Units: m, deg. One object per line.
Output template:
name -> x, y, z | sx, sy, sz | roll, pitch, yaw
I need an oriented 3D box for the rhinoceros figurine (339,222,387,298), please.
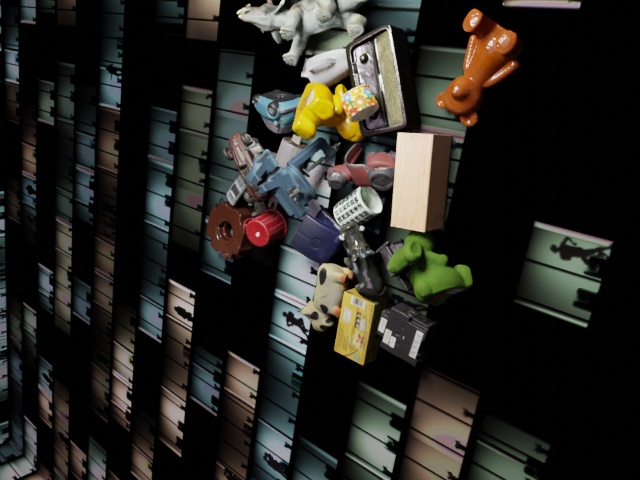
rhinoceros figurine -> 0.098, 0.050, 1.291 | 0.073, 0.112, 0.190 | -22, 94, 0

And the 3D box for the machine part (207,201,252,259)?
machine part -> -0.272, -0.030, 1.629 | 0.180, 0.056, 0.179 | 6, 100, 39

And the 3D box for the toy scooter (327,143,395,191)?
toy scooter -> 0.111, -0.178, 1.269 | 0.184, 0.135, 0.075 | 0, 137, 23

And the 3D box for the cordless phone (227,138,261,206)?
cordless phone -> -0.232, -0.197, 1.554 | 0.184, 0.089, 0.146 | -44, 70, 40

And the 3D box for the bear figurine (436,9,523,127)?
bear figurine -> 0.305, -0.331, 1.067 | 0.120, 0.132, 0.195 | 48, 118, 23

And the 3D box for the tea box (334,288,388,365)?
tea box -> 0.103, 0.215, 1.356 | 0.098, 0.068, 0.169 | 23, 112, 35

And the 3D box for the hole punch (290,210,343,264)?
hole punch -> -0.003, -0.004, 1.396 | 0.116, 0.092, 0.142 | 42, 118, 22

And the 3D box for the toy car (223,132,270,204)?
toy car -> -0.194, -0.192, 1.431 | 0.089, 0.053, 0.202 | -31, 81, 31

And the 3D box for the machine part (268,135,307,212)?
machine part -> -0.090, -0.185, 1.442 | 0.079, 0.079, 0.243 | 38, 118, 28

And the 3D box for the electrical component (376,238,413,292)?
electrical component -> 0.190, 0.058, 1.256 | 0.048, 0.075, 0.119 | -44, 66, 35

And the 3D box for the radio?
radio -> 0.142, -0.354, 1.226 | 0.131, 0.073, 0.229 | -8, 92, 40

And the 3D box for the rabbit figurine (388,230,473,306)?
rabbit figurine -> 0.227, 0.053, 1.194 | 0.121, 0.159, 0.170 | -45, 54, 45

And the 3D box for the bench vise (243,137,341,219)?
bench vise -> -0.060, -0.181, 1.342 | 0.223, 0.240, 0.129 | 53, 175, -14

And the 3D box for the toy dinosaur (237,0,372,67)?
toy dinosaur -> 0.005, -0.544, 1.276 | 0.405, 0.131, 0.192 | -8, 58, 25

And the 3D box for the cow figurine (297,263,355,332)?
cow figurine -> 0.014, 0.153, 1.409 | 0.127, 0.085, 0.194 | 22, 113, 28

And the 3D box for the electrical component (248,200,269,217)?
electrical component -> -0.170, -0.103, 1.555 | 0.094, 0.021, 0.063 | -21, 84, 39

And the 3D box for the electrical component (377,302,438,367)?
electrical component -> 0.201, 0.219, 1.285 | 0.134, 0.058, 0.114 | 29, 113, 33

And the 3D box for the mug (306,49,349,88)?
mug -> 0.025, -0.421, 1.296 | 0.107, 0.109, 0.080 | -16, 82, 27

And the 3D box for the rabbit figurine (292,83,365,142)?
rabbit figurine -> 0.033, -0.295, 1.288 | 0.122, 0.173, 0.162 | -53, 22, 36

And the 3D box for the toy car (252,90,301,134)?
toy car -> -0.107, -0.331, 1.418 | 0.162, 0.109, 0.102 | 26, 131, 43
